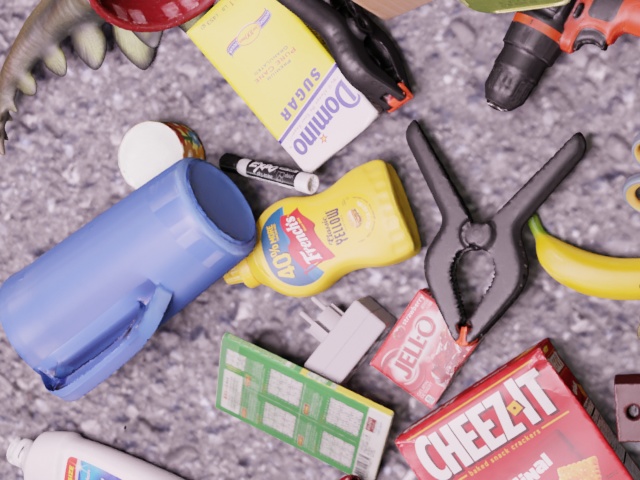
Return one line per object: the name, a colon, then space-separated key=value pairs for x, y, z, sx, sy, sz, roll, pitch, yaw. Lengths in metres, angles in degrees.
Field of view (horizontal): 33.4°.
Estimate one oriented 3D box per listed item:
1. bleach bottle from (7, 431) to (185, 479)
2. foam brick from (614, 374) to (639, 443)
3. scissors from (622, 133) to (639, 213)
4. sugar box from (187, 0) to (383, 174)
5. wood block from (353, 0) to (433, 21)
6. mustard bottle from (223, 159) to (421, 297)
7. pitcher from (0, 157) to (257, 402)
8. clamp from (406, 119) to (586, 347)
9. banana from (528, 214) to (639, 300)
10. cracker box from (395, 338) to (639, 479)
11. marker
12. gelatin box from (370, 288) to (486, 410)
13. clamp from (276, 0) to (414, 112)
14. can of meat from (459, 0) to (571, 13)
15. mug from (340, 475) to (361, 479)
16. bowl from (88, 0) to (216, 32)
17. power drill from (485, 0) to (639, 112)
bleach bottle: x=-0.213 y=0.268 z=1.091 sx=0.251 sy=0.068 sz=0.102 roll=19 pitch=96 yaw=18
foam brick: x=0.296 y=0.145 z=0.929 sx=0.078 sy=0.051 sz=0.053 roll=-4 pitch=91 yaw=18
scissors: x=0.346 y=-0.023 z=0.908 sx=0.202 sy=0.016 sz=0.096 roll=33 pitch=141 yaw=2
sugar box: x=-0.032 y=-0.157 z=0.999 sx=0.093 sy=0.048 sz=0.176 roll=-40 pitch=94 yaw=15
wood block: x=0.056 y=-0.258 z=0.904 sx=0.091 sy=0.205 sz=0.090 roll=-19 pitch=87 yaw=18
mustard bottle: x=-0.007 y=0.001 z=1.013 sx=0.192 sy=0.058 sz=0.096 roll=-22 pitch=80 yaw=18
pitcher: x=-0.178 y=0.036 z=1.009 sx=0.243 sy=0.144 sz=0.149 roll=-35 pitch=82 yaw=23
clamp: x=0.136 y=-0.011 z=0.966 sx=0.165 sy=0.036 sz=0.210 roll=14 pitch=88 yaw=23
banana: x=0.276 y=0.020 z=0.936 sx=0.198 sy=0.037 sz=0.069 roll=6 pitch=95 yaw=17
cracker box: x=0.195 y=0.223 z=0.955 sx=0.164 sy=0.072 sz=0.214 roll=-36 pitch=81 yaw=15
marker: x=-0.052 y=-0.065 z=1.025 sx=0.121 sy=0.020 sz=0.020 roll=16 pitch=98 yaw=38
gelatin box: x=0.101 y=0.101 z=0.999 sx=0.073 sy=0.030 sz=0.089 roll=36 pitch=102 yaw=13
clamp: x=0.019 y=-0.190 z=0.971 sx=0.039 sy=0.120 sz=0.171 roll=-38 pitch=83 yaw=44
can of meat: x=0.168 y=-0.243 z=0.903 sx=0.102 sy=0.057 sz=0.084 roll=1 pitch=75 yaw=37
mug: x=0.046 y=0.275 z=0.998 sx=0.093 sy=0.081 sz=0.117 roll=-27 pitch=85 yaw=17
bowl: x=-0.143 y=-0.263 z=0.927 sx=0.162 sy=0.161 sz=0.055 roll=-48 pitch=57 yaw=14
power drill: x=0.250 y=-0.164 z=0.905 sx=0.188 sy=0.057 sz=0.184 roll=32 pitch=98 yaw=26
